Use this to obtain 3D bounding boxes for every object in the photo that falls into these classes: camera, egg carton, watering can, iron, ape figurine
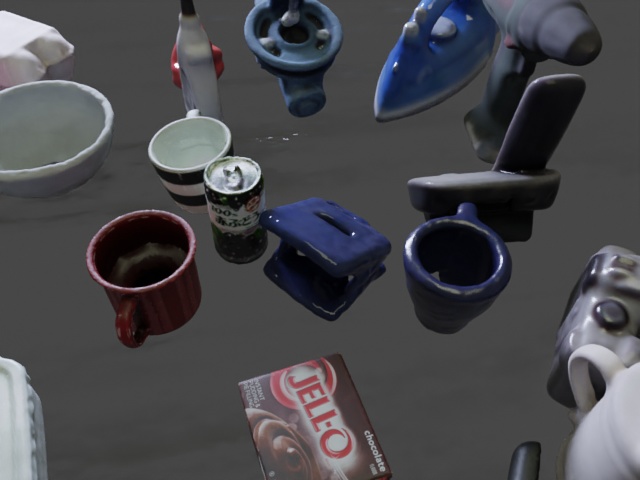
[{"bbox_3d":[0.280,0.080,0.481,0.136,0.101,0.143,22,52,17],"label":"camera"},{"bbox_3d":[-0.409,-0.245,0.762,0.150,0.069,0.107,22,52,16],"label":"egg carton"},{"bbox_3d":[0.242,0.134,0.372,0.172,0.194,0.101,29,55,21],"label":"watering can"},{"bbox_3d":[0.151,-0.274,0.755,0.118,0.141,0.259,28,54,21],"label":"iron"},{"bbox_3d":[-0.164,-0.242,0.751,0.078,0.092,0.076,-26,55,-22],"label":"ape figurine"}]

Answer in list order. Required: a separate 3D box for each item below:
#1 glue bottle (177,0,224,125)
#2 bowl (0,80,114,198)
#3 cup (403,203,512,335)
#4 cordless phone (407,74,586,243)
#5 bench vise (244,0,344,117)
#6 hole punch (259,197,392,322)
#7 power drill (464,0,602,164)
[{"bbox_3d":[-0.144,-0.209,0.669,0.037,0.173,0.078,-20,53,-17],"label":"glue bottle"},{"bbox_3d":[-0.306,-0.100,0.637,0.167,0.075,0.167,1,49,-1],"label":"bowl"},{"bbox_3d":[0.119,0.031,0.523,0.091,0.095,0.118,14,50,10],"label":"cup"},{"bbox_3d":[0.170,-0.085,0.564,0.147,0.185,0.094,-7,50,-7],"label":"cordless phone"},{"bbox_3d":[-0.052,-0.290,0.711,0.122,0.220,0.206,-27,55,-23],"label":"bench vise"},{"bbox_3d":[0.005,0.002,0.547,0.108,0.091,0.101,33,56,24],"label":"hole punch"},{"bbox_3d":[0.227,-0.192,0.642,0.075,0.208,0.229,-4,50,-4],"label":"power drill"}]
